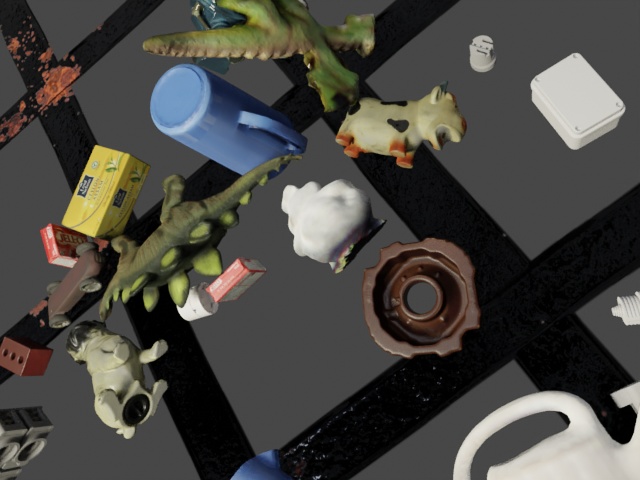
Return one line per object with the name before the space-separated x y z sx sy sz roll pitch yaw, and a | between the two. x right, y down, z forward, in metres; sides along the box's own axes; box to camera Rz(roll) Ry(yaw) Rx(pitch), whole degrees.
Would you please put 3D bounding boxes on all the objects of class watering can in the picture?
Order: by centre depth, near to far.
watering can | 0.313 0.269 0.571 0.343 0.104 0.228 -39 63 26

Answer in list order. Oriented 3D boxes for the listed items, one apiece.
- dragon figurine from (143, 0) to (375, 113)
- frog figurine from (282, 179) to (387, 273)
dragon figurine | -0.040 -0.288 0.791 0.243 0.119 0.418 38 50 7
frog figurine | 0.002 -0.040 0.795 0.161 0.123 0.135 42 113 14
